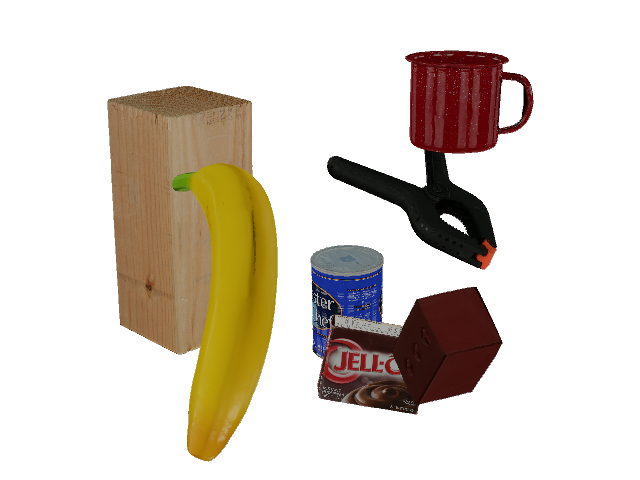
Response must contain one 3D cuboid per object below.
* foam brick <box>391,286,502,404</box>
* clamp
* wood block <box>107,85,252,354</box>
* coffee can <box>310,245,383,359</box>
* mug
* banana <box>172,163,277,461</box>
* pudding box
[{"bbox_3d":[0.096,0.081,0.816,0.051,0.053,0.078,-9,-35,-21],"label":"foam brick"},{"bbox_3d":[0.116,-0.046,1.205,0.164,0.210,0.036,-15,-37,-27],"label":"clamp"},{"bbox_3d":[-0.119,-0.021,0.923,0.091,0.206,0.090,20,27,41],"label":"wood block"},{"bbox_3d":[0.038,0.089,1.517,0.103,0.140,0.103,-1,21,0],"label":"coffee can"},{"bbox_3d":[0.135,-0.126,0.974,0.117,0.081,0.093,4,18,12],"label":"mug"},{"bbox_3d":[-0.051,0.023,0.594,0.037,0.198,0.070,19,-46,-29],"label":"banana"},{"bbox_3d":[0.059,0.134,1.162,0.113,0.090,0.039,9,23,-3],"label":"pudding box"}]
